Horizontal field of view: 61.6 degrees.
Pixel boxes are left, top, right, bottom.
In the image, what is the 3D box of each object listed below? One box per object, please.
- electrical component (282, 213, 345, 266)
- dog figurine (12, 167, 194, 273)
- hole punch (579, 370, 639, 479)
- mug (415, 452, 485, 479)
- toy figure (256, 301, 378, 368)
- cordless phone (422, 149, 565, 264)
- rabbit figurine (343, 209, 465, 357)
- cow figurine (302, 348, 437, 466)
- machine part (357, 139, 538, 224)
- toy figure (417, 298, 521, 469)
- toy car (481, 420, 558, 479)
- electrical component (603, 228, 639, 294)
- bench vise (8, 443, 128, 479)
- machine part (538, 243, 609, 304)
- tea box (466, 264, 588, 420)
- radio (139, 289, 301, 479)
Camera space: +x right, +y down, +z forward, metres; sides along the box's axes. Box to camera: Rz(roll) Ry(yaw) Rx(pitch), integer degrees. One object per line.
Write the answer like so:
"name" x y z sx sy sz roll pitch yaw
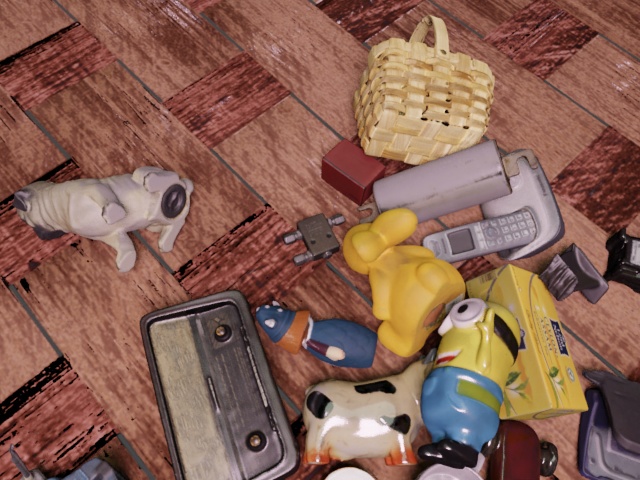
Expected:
"electrical component" -0.002 -0.002 0.746 0.094 0.021 0.063 -22 66 -14
"dog figurine" -0.291 -0.056 0.729 0.191 0.121 0.172 20 29 26
"hole punch" 0.365 0.228 0.619 0.142 0.092 0.116 18 34 9
"mug" 0.131 0.271 0.566 0.081 0.107 0.109 29 61 11
"toy figure" -0.007 0.118 0.662 0.155 0.064 0.057 14 84 5
"cordless phone" 0.226 -0.035 0.747 0.184 0.088 0.146 -14 64 8
"rabbit figurine" 0.084 0.037 0.672 0.122 0.162 0.173 -37 51 -9
"cow figurine" 0.077 0.193 0.619 0.195 0.085 0.127 -1 69 -2
"machine part" 0.162 -0.071 0.718 0.243 0.079 0.079 -19 61 22
"toy figure" 0.155 0.145 0.559 0.082 0.089 0.180 -12 46 42
"toy car" 0.207 0.299 0.584 0.089 0.053 0.202 18 59 -5
"electrical component" 0.456 0.036 0.730 0.119 0.047 0.075 15 64 5
"bench vise" -0.267 0.339 0.509 0.224 0.128 0.240 38 61 14
"machine part" 0.332 0.045 0.696 0.139 0.039 0.084 -1 62 -45
"tea box" 0.245 0.123 0.643 0.098 0.068 0.169 15 55 -40
"radio" -0.114 0.179 0.620 0.131 0.073 0.230 -18 66 -11
